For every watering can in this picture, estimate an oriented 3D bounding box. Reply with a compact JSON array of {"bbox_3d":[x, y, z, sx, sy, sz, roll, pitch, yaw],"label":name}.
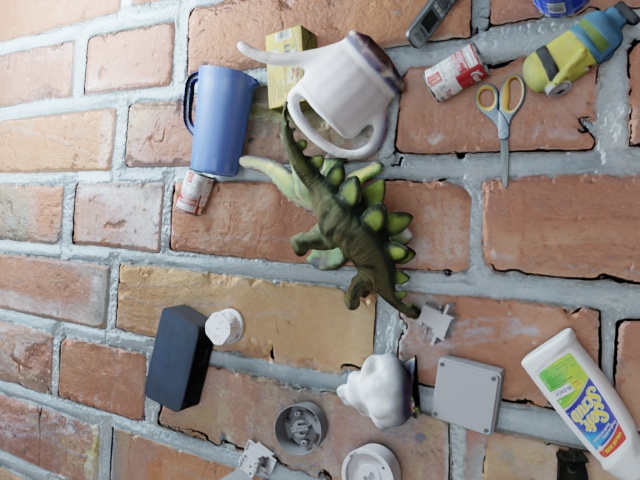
[{"bbox_3d":[0.016,-0.322,1.020,0.222,0.105,0.346,-42,97,15],"label":"watering can"}]

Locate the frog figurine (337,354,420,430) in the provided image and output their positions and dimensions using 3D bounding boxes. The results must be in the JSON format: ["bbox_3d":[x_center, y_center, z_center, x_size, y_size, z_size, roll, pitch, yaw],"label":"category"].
[{"bbox_3d":[0.102,0.283,0.969,0.159,0.124,0.136,-6,104,18],"label":"frog figurine"}]

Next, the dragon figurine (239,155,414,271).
[{"bbox_3d":[0.003,-0.053,1.059,0.411,0.123,0.241,6,99,30],"label":"dragon figurine"}]
